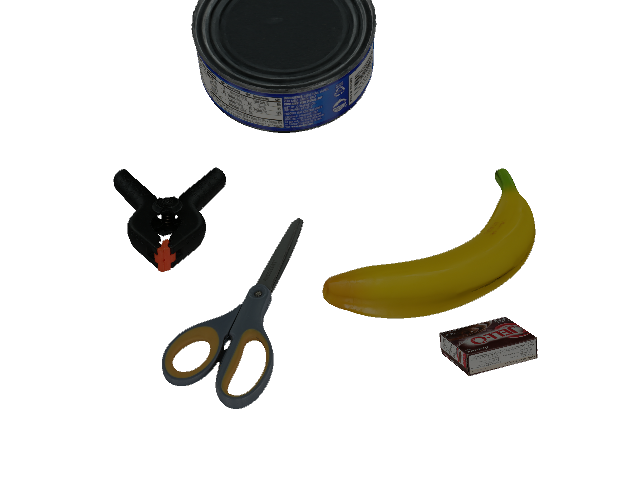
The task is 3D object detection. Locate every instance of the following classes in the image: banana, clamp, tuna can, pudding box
[{"bbox_3d":[0.089,0.014,0.723,0.070,0.037,0.197,36,46,29],"label":"banana"},{"bbox_3d":[-0.149,-0.029,1.110,0.120,0.039,0.171,-11,38,-8],"label":"clamp"},{"bbox_3d":[-0.017,-0.093,0.507,0.086,0.086,0.034,0,-33,1],"label":"tuna can"},{"bbox_3d":[0.240,0.150,1.526,0.113,0.039,0.090,-14,18,-16],"label":"pudding box"}]

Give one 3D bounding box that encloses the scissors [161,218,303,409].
[{"bbox_3d":[-0.070,0.052,0.863,0.096,0.016,0.201,-1,44,7],"label":"scissors"}]
